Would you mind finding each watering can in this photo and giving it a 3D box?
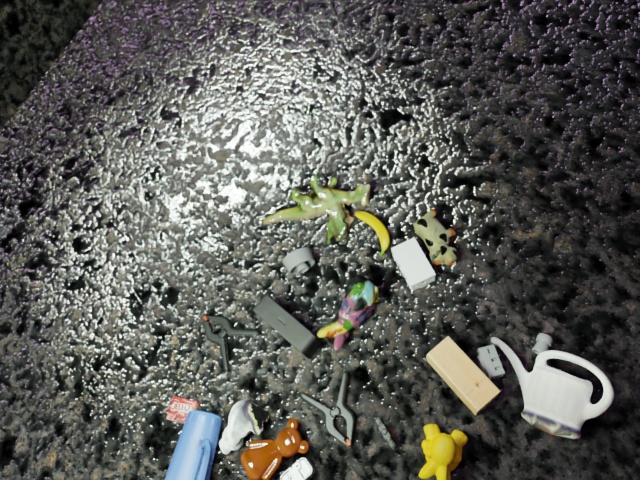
[{"bbox_3d":[0.630,0.416,1.458,0.349,0.226,0.103,13,-13,41],"label":"watering can"}]

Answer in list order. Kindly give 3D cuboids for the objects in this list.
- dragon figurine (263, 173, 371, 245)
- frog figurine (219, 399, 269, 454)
[{"bbox_3d":[0.006,-0.094,1.873,0.408,0.246,0.121,-36,-23,8],"label":"dragon figurine"},{"bbox_3d":[-0.252,0.568,1.574,0.158,0.121,0.140,-32,24,12],"label":"frog figurine"}]
